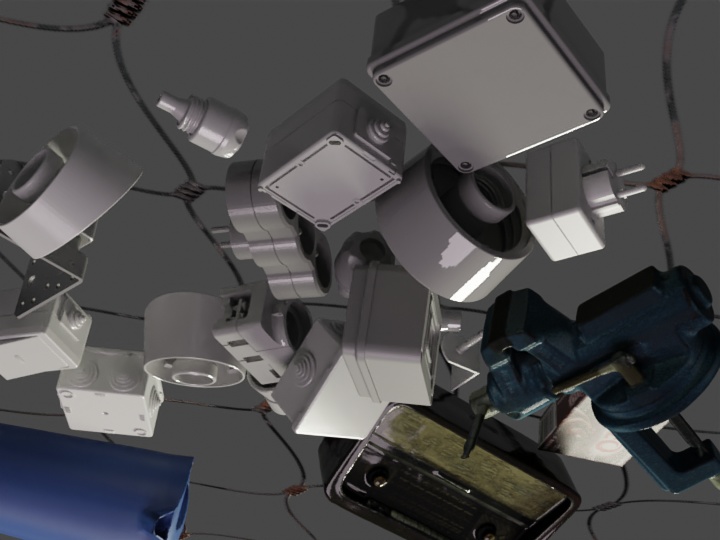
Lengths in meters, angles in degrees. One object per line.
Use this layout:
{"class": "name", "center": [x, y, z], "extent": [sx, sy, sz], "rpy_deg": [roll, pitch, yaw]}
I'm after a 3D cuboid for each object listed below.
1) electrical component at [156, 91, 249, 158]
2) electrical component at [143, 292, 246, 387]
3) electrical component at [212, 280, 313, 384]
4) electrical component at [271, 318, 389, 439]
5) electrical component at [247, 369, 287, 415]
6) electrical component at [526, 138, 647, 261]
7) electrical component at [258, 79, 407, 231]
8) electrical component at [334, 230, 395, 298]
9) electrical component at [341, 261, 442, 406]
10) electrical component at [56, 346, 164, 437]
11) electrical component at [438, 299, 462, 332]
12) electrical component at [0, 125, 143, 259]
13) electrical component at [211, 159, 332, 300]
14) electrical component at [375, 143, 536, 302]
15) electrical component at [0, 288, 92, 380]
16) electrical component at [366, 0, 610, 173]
{"class": "electrical component", "center": [-0.108, -0.102, 0.728], "extent": [0.061, 0.035, 0.035], "rpy_deg": [26, 140, -22]}
{"class": "electrical component", "center": [-0.146, 0.067, 0.962], "extent": [0.099, 0.064, 0.099], "rpy_deg": [3, 158, 1]}
{"class": "electrical component", "center": [-0.076, 0.054, 0.923], "extent": [0.056, 0.050, 0.089], "rpy_deg": [-11, 141, 24]}
{"class": "electrical component", "center": [-0.016, 0.091, 0.907], "extent": [0.100, 0.048, 0.099], "rpy_deg": [15, 113, -46]}
{"class": "electrical component", "center": [-0.076, 0.108, 1.008], "extent": [0.044, 0.044, 0.065], "rpy_deg": [-2, 148, 12]}
{"class": "electrical component", "center": [0.156, -0.053, 0.729], "extent": [0.077, 0.065, 0.047], "rpy_deg": [-16, 138, 28]}
{"class": "electrical component", "center": [-0.013, -0.082, 0.719], "extent": [0.062, 0.061, 0.096], "rpy_deg": [32, 137, -30]}
{"class": "electrical component", "center": [0.000, 0.000, 0.845], "extent": [0.043, 0.043, 0.062], "rpy_deg": [15, 145, -12]}
{"class": "electrical component", "center": [0.026, 0.049, 0.806], "extent": [0.057, 0.078, 0.113], "rpy_deg": [4, 156, 10]}
{"class": "electrical component", "center": [-0.241, 0.119, 1.040], "extent": [0.100, 0.048, 0.099], "rpy_deg": [6, 144, 0]}
{"class": "electrical component", "center": [0.053, 0.041, 0.892], "extent": [0.062, 0.043, 0.043], "rpy_deg": [3, 144, 1]}
{"class": "electrical component", "center": [-0.208, -0.053, 0.763], "extent": [0.099, 0.099, 0.064], "rpy_deg": [-25, 127, 36]}
{"class": "electrical component", "center": [-0.075, -0.028, 0.810], "extent": [0.074, 0.052, 0.138], "rpy_deg": [-5, 143, 15]}
{"class": "electrical component", "center": [0.071, -0.040, 0.729], "extent": [0.108, 0.108, 0.060], "rpy_deg": [26, 134, -25]}
{"class": "electrical component", "center": [-0.286, 0.055, 0.949], "extent": [0.096, 0.061, 0.061], "rpy_deg": [-7, 142, 18]}
{"class": "electrical component", "center": [0.078, -0.124, 0.651], "extent": [0.109, 0.056, 0.109], "rpy_deg": [-21, 136, 32]}
